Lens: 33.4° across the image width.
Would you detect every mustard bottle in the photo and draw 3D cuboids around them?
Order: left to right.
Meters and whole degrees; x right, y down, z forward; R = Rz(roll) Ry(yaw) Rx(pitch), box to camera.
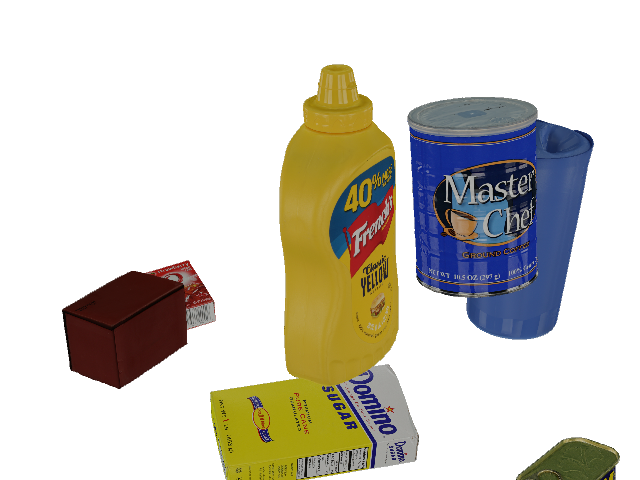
[{"bbox_3d":[0.012,-0.013,0.656,0.058,0.192,0.096,14,30,31],"label":"mustard bottle"}]

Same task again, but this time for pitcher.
[{"bbox_3d":[0.224,-0.009,1.223,0.149,0.243,0.145,-1,25,-6],"label":"pitcher"}]

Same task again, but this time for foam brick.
[{"bbox_3d":[-0.143,0.063,0.787,0.053,0.051,0.078,14,29,32],"label":"foam brick"}]

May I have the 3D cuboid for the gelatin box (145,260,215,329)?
[{"bbox_3d":[-0.157,0.060,1.046,0.089,0.030,0.073,-16,38,-20],"label":"gelatin box"}]

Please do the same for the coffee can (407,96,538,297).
[{"bbox_3d":[0.126,-0.038,0.873,0.103,0.140,0.103,-4,20,1],"label":"coffee can"}]

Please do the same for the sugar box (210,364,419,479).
[{"bbox_3d":[-0.007,0.170,0.978,0.176,0.048,0.093,-10,42,-10],"label":"sugar box"}]

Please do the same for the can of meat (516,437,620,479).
[{"bbox_3d":[0.217,0.234,0.932,0.058,0.084,0.101,14,27,41],"label":"can of meat"}]
